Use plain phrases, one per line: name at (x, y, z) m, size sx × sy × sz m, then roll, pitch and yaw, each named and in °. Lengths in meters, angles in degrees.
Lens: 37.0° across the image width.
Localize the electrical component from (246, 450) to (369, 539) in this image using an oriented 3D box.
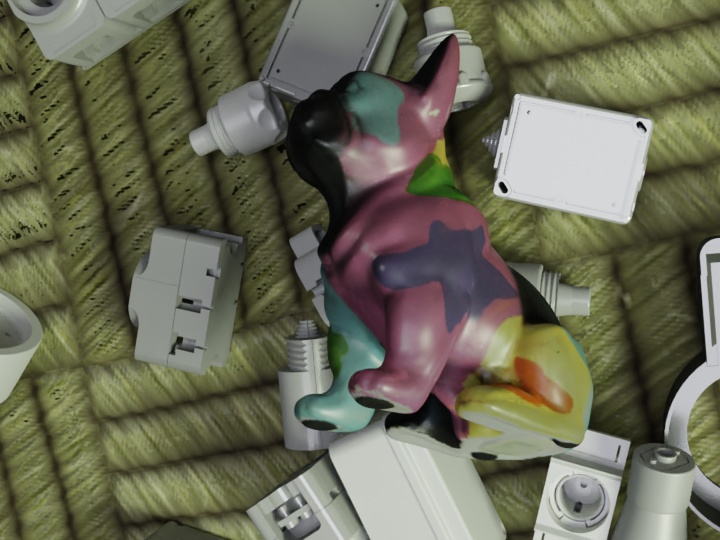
electrical component at (-0.024, 0.152, 0.680) m, size 0.050 × 0.089 × 0.055 m, roll -35°, pitch 85°, yaw 14°

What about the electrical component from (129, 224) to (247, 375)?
electrical component at (-0.116, 0.018, 0.714) m, size 0.056 × 0.050 × 0.089 m, roll 12°, pitch 97°, yaw 13°

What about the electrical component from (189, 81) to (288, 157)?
electrical component at (-0.081, -0.094, 0.701) m, size 0.062 × 0.043 × 0.043 m, roll -22°, pitch 88°, yaw 16°

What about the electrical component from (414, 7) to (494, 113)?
electrical component at (0.054, -0.130, 0.664) m, size 0.048 × 0.048 × 0.062 m, roll -13°, pitch 84°, yaw 15°

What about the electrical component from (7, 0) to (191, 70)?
electrical component at (-0.156, -0.210, 0.702) m, size 0.150 × 0.062 × 0.089 m, roll -30°, pitch 86°, yaw 15°

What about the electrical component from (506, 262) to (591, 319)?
electrical component at (0.110, 0.017, 0.660) m, size 0.062 × 0.043 × 0.043 m, roll 3°, pitch 95°, yaw 14°

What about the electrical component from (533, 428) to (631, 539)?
electrical component at (0.135, 0.133, 0.651) m, size 0.042 × 0.064 × 0.081 m, roll 15°, pitch 97°, yaw 16°

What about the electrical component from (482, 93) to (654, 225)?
electrical component at (0.121, -0.067, 0.641) m, size 0.096 × 0.061 × 0.061 m, roll 14°, pitch 98°, yaw 13°

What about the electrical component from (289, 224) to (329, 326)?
electrical component at (0.000, 0.000, 0.680) m, size 0.057 × 0.058 × 0.078 m, roll -30°, pitch 86°, yaw 17°

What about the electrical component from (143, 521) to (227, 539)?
electrical component at (-0.124, 0.229, 0.726) m, size 0.062 × 0.061 × 0.096 m, roll 15°, pitch 98°, yaw 12°

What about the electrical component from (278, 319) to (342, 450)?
electrical component at (-0.031, 0.073, 0.700) m, size 0.043 × 0.043 × 0.081 m, roll -4°, pitch 93°, yaw 15°

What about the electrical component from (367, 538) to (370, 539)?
electrical component at (-0.007, 0.221, 0.701) m, size 0.089 × 0.050 × 0.055 m, roll -43°, pitch 83°, yaw 13°

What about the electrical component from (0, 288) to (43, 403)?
electrical component at (-0.280, 0.052, 0.732) m, size 0.108 × 0.108 × 0.060 m, roll 31°, pitch 107°, yaw 10°

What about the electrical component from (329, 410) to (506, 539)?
electrical component at (0.038, 0.139, 0.669) m, size 0.057 × 0.078 × 0.113 m, roll -27°, pitch 87°, yaw 18°

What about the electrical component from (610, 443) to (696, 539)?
electrical component at (0.168, 0.132, 0.610) m, size 0.044 × 0.044 × 0.065 m, roll 9°, pitch 111°, yaw 14°

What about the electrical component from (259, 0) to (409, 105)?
electrical component at (-0.012, -0.144, 0.674) m, size 0.062 × 0.061 × 0.096 m, roll 24°, pitch 92°, yaw 12°
